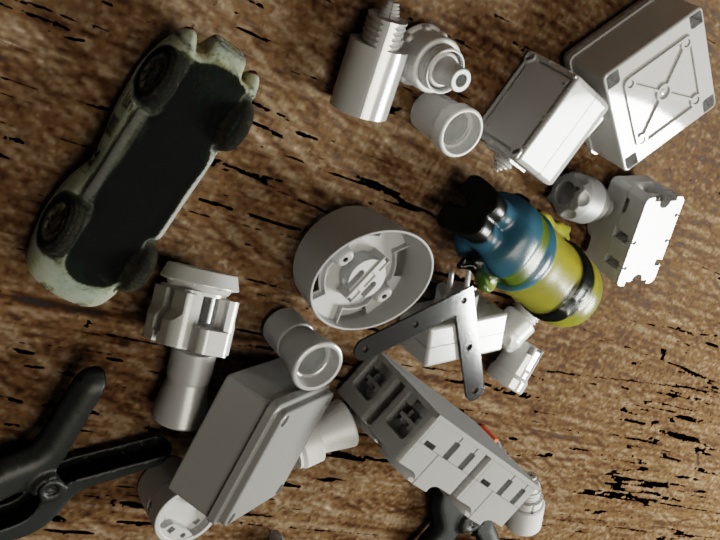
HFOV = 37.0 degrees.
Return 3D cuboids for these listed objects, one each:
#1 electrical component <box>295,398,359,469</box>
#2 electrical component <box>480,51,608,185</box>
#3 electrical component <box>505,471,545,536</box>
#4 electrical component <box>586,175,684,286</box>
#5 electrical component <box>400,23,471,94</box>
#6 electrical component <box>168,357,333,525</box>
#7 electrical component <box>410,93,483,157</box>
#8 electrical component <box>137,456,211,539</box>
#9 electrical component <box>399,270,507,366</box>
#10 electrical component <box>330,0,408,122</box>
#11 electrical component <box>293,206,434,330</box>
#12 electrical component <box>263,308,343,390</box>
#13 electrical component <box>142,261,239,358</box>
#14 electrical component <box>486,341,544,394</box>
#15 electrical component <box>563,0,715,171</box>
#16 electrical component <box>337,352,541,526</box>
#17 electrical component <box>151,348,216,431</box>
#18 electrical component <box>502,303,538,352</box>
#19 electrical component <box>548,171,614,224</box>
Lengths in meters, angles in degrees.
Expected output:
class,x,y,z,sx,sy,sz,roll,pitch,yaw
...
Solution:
class,x,y,z,sx,sy,sz,roll,pitch,yaw
electrical component,-0.035,0.141,0.924,0.055,0.045,0.045,-21,129,-22
electrical component,0.143,-0.115,0.867,0.061,0.062,0.096,29,100,-43
electrical component,0.177,0.248,1.147,0.040,0.040,0.078,-15,127,-27
electrical component,0.250,-0.039,0.996,0.050,0.056,0.089,-5,121,-33
electrical component,0.056,-0.148,0.782,0.048,0.062,0.048,-18,128,-25
electrical component,-0.084,0.131,0.845,0.108,0.056,0.109,-61,165,13
electrical component,0.065,-0.113,0.823,0.040,0.046,0.040,-18,128,-25
electrical component,-0.149,0.185,0.872,0.055,0.047,0.055,-18,127,-25
electrical component,0.082,0.034,0.933,0.083,0.047,0.075,-9,119,-30
electrical component,0.011,-0.151,0.762,0.043,0.043,0.081,2,117,-36
electrical component,0.000,0.000,0.841,0.099,0.064,0.099,-18,127,-25
electrical component,-0.048,0.059,0.845,0.044,0.065,0.044,-18,128,-25
electrical component,-0.119,0.027,0.772,0.058,0.078,0.057,13,89,-40
electrical component,0.148,0.089,1.023,0.040,0.040,0.046,29,94,-43
electrical component,0.237,-0.159,0.906,0.109,0.056,0.108,-36,133,-10
electrical component,0.069,0.155,0.964,0.060,0.105,0.186,-48,134,2
electrical component,-0.132,0.084,0.822,0.044,0.044,0.065,2,113,-36
electrical component,0.149,0.045,0.997,0.061,0.035,0.035,-43,134,-6
electrical component,0.201,-0.062,0.955,0.062,0.043,0.043,13,111,-41
